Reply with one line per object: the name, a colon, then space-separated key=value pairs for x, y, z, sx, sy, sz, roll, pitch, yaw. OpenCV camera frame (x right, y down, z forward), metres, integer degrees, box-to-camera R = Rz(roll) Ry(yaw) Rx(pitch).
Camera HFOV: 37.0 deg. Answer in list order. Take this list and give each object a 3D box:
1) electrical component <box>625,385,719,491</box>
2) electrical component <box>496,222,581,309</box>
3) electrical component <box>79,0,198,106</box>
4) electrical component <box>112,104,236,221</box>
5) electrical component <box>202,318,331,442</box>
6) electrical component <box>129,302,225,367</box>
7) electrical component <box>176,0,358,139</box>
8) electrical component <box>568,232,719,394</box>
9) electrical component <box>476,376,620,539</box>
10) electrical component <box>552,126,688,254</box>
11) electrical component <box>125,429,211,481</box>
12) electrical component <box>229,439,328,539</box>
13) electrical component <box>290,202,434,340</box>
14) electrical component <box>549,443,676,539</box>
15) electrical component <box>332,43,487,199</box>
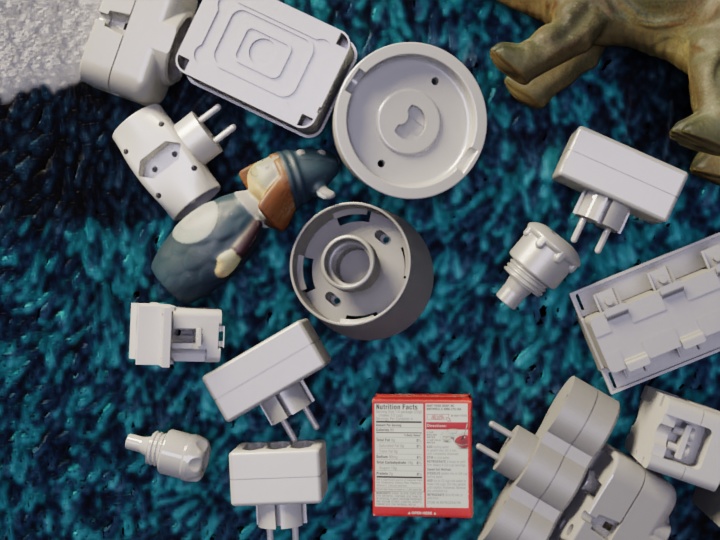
electrical component: x=0.225 y=0.116 z=0.746 sx=0.056 sy=0.089 sz=0.050 roll=19 pitch=91 yaw=4
electrical component: x=0.125 y=0.000 z=0.777 sx=0.048 sy=0.048 sz=0.062 roll=40 pitch=99 yaw=3
electrical component: x=-0.159 y=-0.172 z=0.792 sx=0.059 sy=0.054 sz=0.095 roll=20 pitch=91 yaw=4
electrical component: x=-0.129 y=-0.090 z=0.795 sx=0.079 sy=0.043 sz=0.077 roll=-37 pitch=87 yaw=3
electrical component: x=-0.058 y=0.089 z=0.788 sx=0.083 sy=0.047 sz=0.075 roll=-30 pitch=88 yaw=4
electrical component: x=-0.134 y=0.047 z=0.784 sx=0.064 sy=0.081 sz=0.042 roll=3 pitch=91 yaw=-18
electrical component: x=-0.067 y=-0.153 z=0.784 sx=0.113 sy=0.057 sz=0.078 roll=26 pitch=92 yaw=4
electrical component: x=0.221 y=0.030 z=0.760 sx=0.121 sy=0.063 sz=0.078 roll=-23 pitch=88 yaw=4
electrical component: x=0.120 y=0.136 z=0.773 sx=0.074 sy=0.052 sz=0.138 roll=30 pitch=92 yaw=4
electrical component: x=0.177 y=-0.050 z=0.771 sx=0.083 sy=0.047 sz=0.075 roll=25 pitch=92 yaw=4
electrical component: x=-0.144 y=0.135 z=0.801 sx=0.061 sy=0.035 sz=0.035 roll=14 pitch=91 yaw=6
electrical component: x=-0.058 y=0.167 z=0.788 sx=0.066 sy=0.047 sz=0.076 roll=-3 pitch=90 yaw=4
electrical component: x=0.000 y=0.000 z=0.788 sx=0.099 sy=0.064 sz=0.099 roll=-2 pitch=81 yaw=15
electrical component: x=0.178 y=0.180 z=0.763 sx=0.059 sy=0.053 sz=0.095 roll=30 pitch=94 yaw=-5
electrical component: x=0.031 y=-0.105 z=0.772 sx=0.108 sy=0.060 sz=0.108 roll=-1 pitch=93 yaw=-10
